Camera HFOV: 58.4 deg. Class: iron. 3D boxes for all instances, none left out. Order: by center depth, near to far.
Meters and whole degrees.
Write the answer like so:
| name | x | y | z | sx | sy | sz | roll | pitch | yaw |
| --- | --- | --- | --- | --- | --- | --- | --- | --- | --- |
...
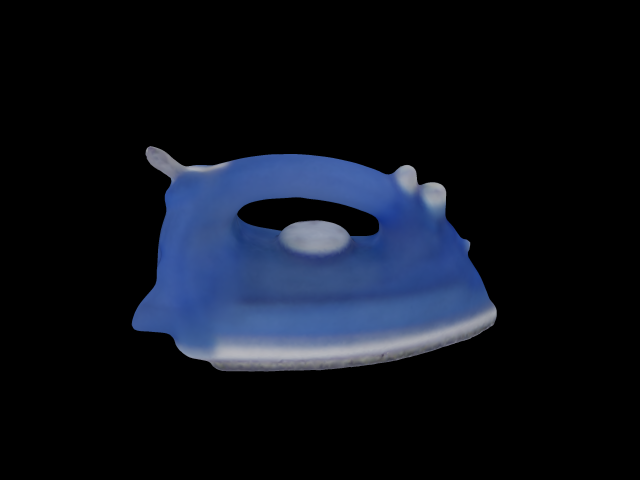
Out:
| name | x | y | z | sx | sy | sz | roll | pitch | yaw |
| --- | --- | --- | --- | --- | --- | --- | --- | --- | --- |
| iron | 0.004 | 0.001 | 0.400 | 0.258 | 0.141 | 0.118 | -1 | 28 | -2 |
